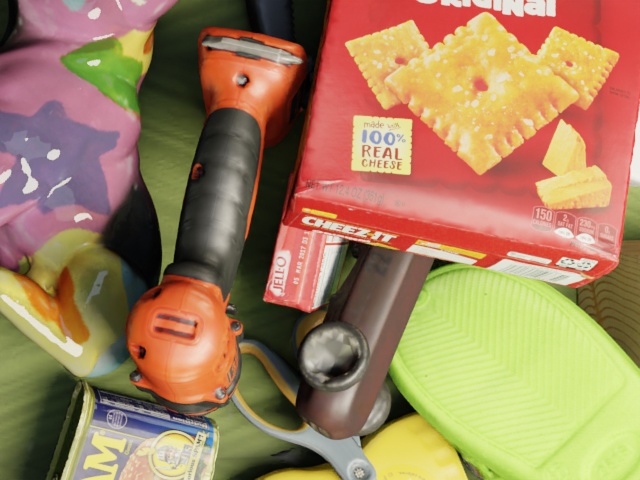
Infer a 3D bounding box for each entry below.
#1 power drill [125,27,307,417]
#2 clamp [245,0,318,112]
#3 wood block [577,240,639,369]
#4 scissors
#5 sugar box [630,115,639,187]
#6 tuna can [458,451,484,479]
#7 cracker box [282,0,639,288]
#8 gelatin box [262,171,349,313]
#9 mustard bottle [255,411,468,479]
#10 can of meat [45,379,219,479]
[{"bbox_3d":[-0.052,-0.001,0.563,0.057,0.184,0.187,11,75,-1],"label":"power drill"},{"bbox_3d":[0.022,-0.174,0.627,0.164,0.036,0.210,10,95,-16],"label":"clamp"},{"bbox_3d":[0.280,0.044,0.687,0.206,0.090,0.091,-4,97,-13],"label":"wood block"},{"bbox_3d":[0.030,0.119,0.629,0.202,0.016,0.096,40,71,11],"label":"scissors"},{"bbox_3d":[0.144,-0.103,0.661,0.176,0.048,0.093,20,91,-18],"label":"sugar box"},{"bbox_3d":[0.132,0.122,0.687,0.086,0.034,0.086,-2,96,-15],"label":"tuna can"},{"bbox_3d":[0.081,-0.097,0.552,0.164,0.072,0.213,12,77,-5],"label":"cracker box"},{"bbox_3d":[-0.004,0.001,0.612,0.030,0.089,0.073,13,93,10],"label":"gelatin box"},{"bbox_3d":[-0.001,0.181,0.645,0.191,0.058,0.096,-21,84,-10],"label":"mustard bottle"},{"bbox_3d":[-0.112,0.142,0.617,0.083,0.057,0.102,18,92,-18],"label":"can of meat"}]
